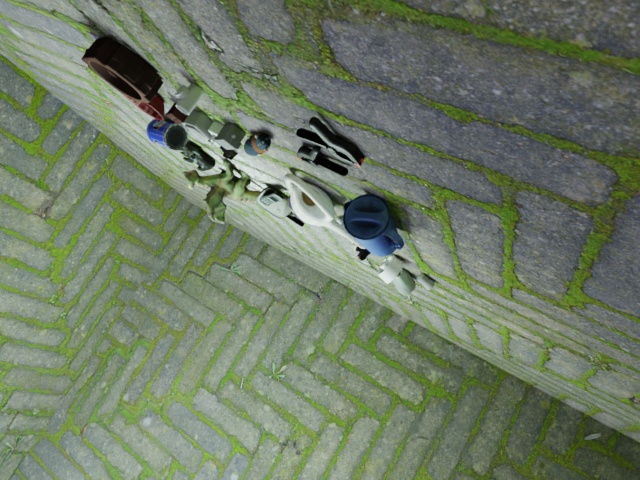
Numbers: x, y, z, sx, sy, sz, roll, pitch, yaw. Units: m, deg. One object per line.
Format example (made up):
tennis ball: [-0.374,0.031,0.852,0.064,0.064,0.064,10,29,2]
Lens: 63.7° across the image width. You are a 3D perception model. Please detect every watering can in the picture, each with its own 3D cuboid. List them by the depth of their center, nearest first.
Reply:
watering can: [0.005,-0.086,1.705,0.347,0.105,0.223,45,169,-3]

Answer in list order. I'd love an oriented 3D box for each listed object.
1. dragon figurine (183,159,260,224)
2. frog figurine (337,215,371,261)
dragon figurine: [-0.377,-0.178,2.120,0.406,0.246,0.122,38,162,-26]
frog figurine: [0.133,-0.030,1.771,0.136,0.121,0.163,31,-150,-49]
